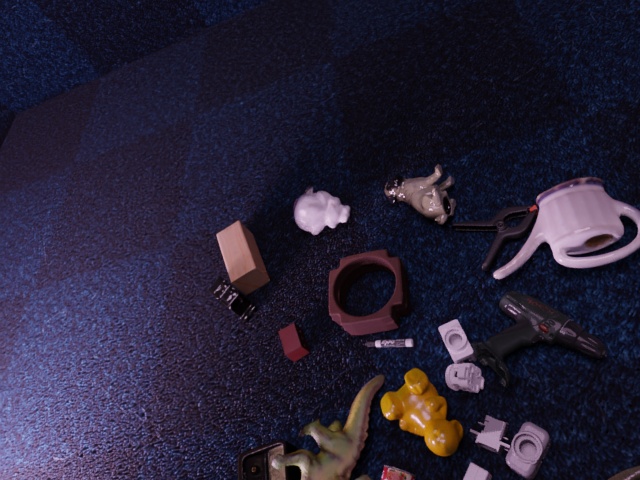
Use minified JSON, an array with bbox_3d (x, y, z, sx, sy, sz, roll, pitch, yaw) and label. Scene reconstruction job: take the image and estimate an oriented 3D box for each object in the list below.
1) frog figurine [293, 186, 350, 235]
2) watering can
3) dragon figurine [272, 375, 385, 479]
[{"bbox_3d":[0.005,-0.077,1.539,0.161,0.123,0.136,26,105,29],"label":"frog figurine"},{"bbox_3d":[0.567,-0.028,1.211,0.346,0.102,0.230,-14,51,18],"label":"watering can"},{"bbox_3d":[0.060,0.477,1.079,0.415,0.119,0.245,-39,42,-19],"label":"dragon figurine"}]
